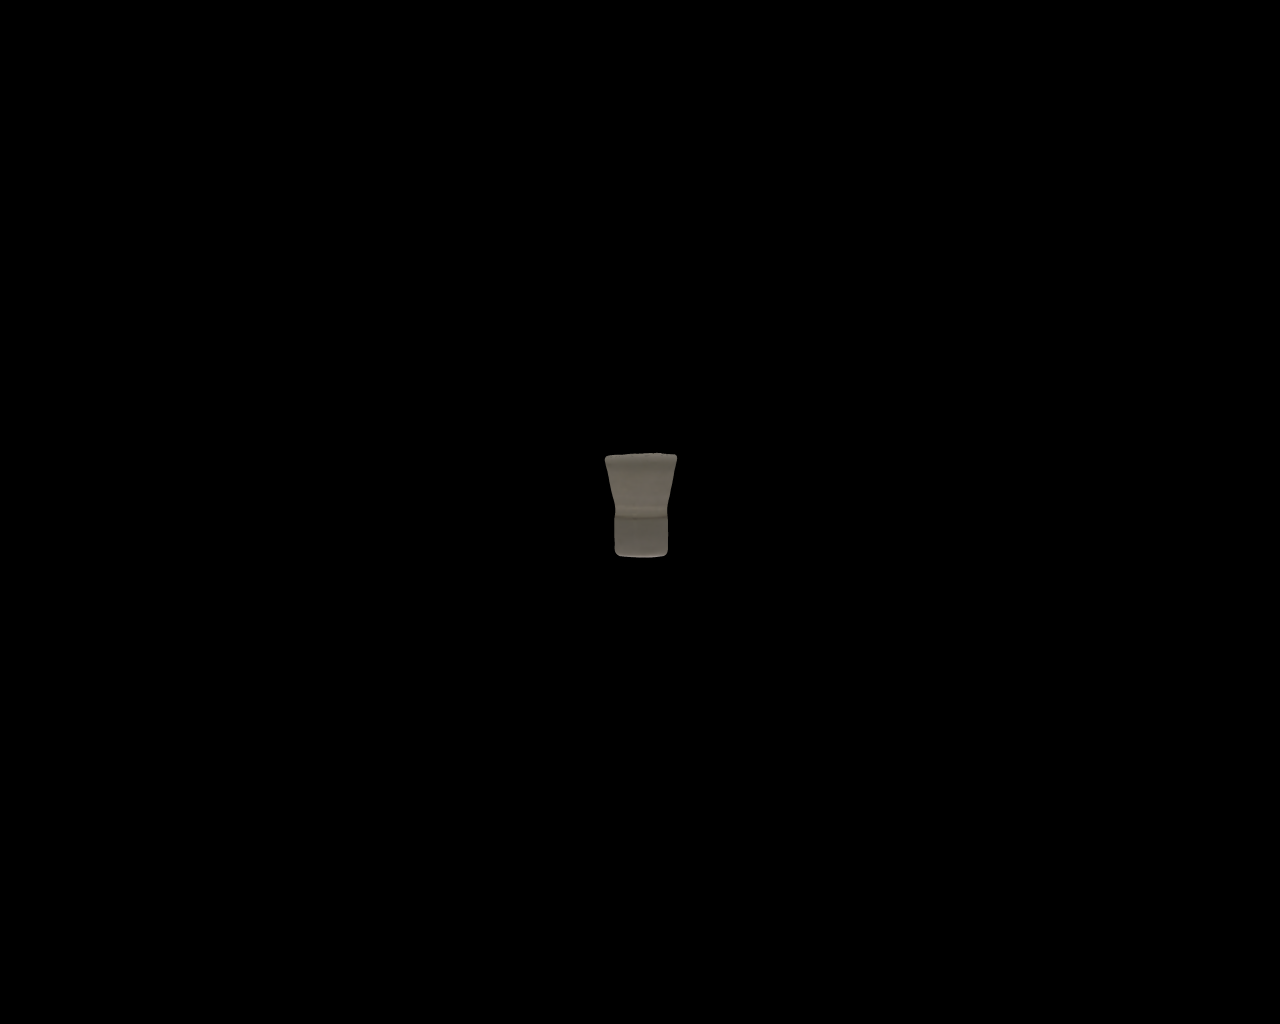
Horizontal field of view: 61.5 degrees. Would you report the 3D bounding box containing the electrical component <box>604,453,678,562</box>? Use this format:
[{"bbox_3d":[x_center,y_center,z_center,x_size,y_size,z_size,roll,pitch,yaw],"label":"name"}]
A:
[{"bbox_3d":[0.001,-0.003,0.650,0.044,0.065,0.044,0,4,0],"label":"electrical component"}]
